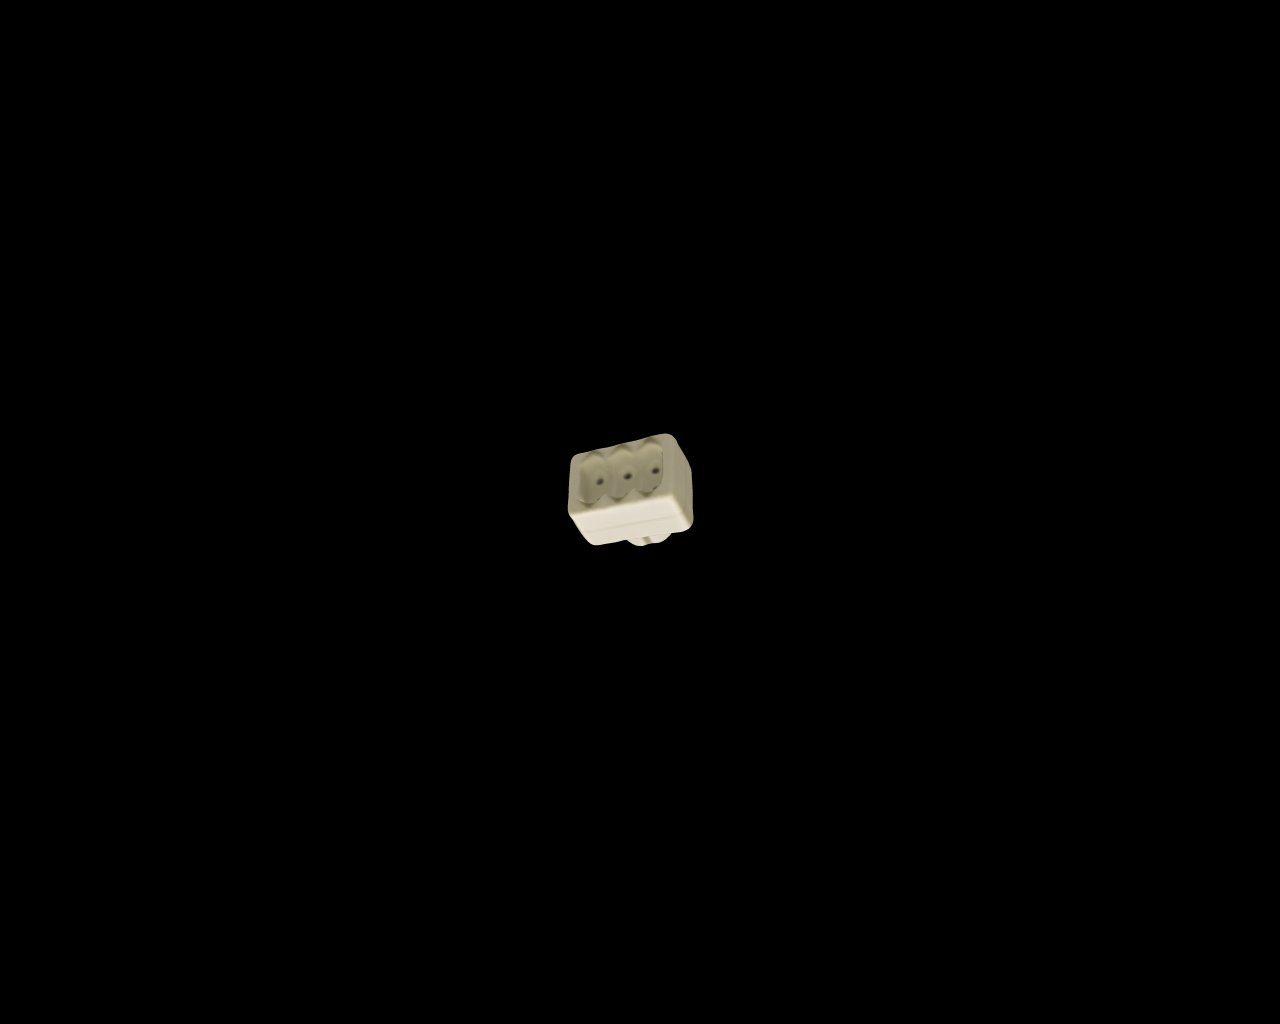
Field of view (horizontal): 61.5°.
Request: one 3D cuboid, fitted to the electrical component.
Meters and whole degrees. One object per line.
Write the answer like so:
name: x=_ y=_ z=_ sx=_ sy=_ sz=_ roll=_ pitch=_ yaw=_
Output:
electrical component: x=0.001 y=-0.003 z=0.650 sx=0.066 sy=0.047 sz=0.076 roll=-11 pitch=-35 yaw=16
